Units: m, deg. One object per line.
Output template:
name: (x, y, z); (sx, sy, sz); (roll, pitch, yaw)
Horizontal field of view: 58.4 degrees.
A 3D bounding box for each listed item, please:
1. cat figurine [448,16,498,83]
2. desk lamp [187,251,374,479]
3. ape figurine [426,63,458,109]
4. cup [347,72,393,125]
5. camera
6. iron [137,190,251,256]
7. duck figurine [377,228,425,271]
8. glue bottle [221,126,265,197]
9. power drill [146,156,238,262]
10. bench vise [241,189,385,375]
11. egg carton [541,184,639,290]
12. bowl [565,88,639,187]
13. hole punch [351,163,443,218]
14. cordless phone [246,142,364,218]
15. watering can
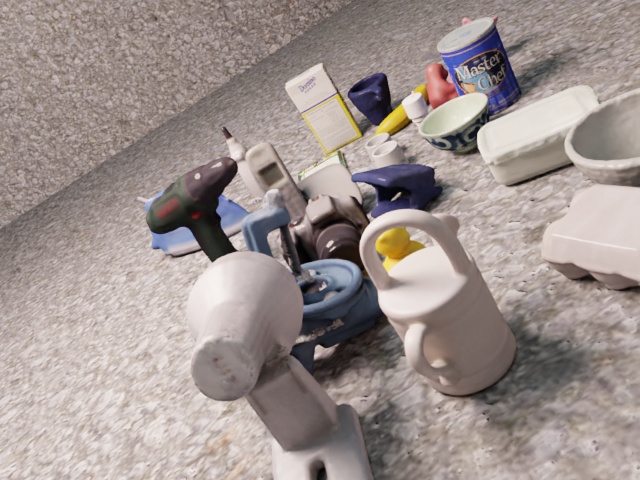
cat figurine: (0.307, -0.397, 1.168); (0.127, 0.118, 0.067); (-13, 33, 34)
desk lamp: (-0.047, 0.134, 0.553); (0.118, 0.214, 0.203); (-30, 27, 6)
ape figurine: (0.237, -0.302, 1.113); (0.076, 0.092, 0.077); (-37, 27, -8)
cup: (0.123, -0.293, 1.221); (0.092, 0.095, 0.117); (-35, 27, -4)
camera: (0.008, 0.003, 0.841); (0.143, 0.101, 0.136); (-30, 27, 7)
iron: (-0.268, -0.064, 1.211); (0.257, 0.142, 0.119); (-16, 31, 31)
duck figurine: (0.097, 0.017, 0.736); (0.077, 0.086, 0.104); (-17, 31, 29)
glue bottle: (-0.163, -0.172, 1.242); (0.037, 0.173, 0.078); (-23, 28, 19)
power drill: (-0.180, -0.027, 0.977); (0.229, 0.209, 0.076); (-15, 32, 31)
bench vise: (-0.041, 0.066, 0.654); (0.208, 0.220, 0.121); (-46, 29, -23)
egg carton: (0.300, 0.000, 0.561); (0.107, 0.069, 0.149); (-43, 28, -19)
bowl: (0.373, -0.105, 0.651); (0.167, 0.075, 0.167); (-26, 27, 15)
hole punch: (0.117, -0.089, 0.887); (0.101, 0.091, 0.108); (-43, 28, -19)
cordless phone: (-0.026, -0.097, 0.951); (0.147, 0.185, 0.094); (-32, 27, 2)
watering can: (0.107, 0.045, 0.555); (0.101, 0.194, 0.172); (-26, 27, 14)
